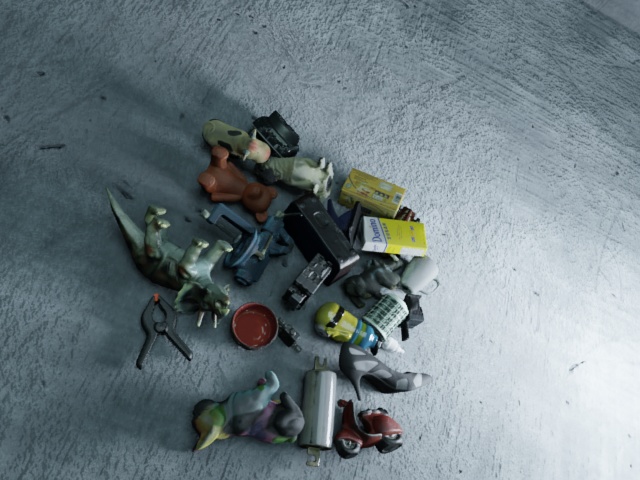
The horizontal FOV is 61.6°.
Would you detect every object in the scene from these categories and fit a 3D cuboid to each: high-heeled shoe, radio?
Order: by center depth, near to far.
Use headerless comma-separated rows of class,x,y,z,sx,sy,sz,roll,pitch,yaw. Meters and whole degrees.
high-heeled shoe,0.160,0.306,1.322,0.249,0.086,0.145,-4,75,-29
radio,-0.003,-0.004,1.400,0.073,0.131,0.229,-31,79,-30

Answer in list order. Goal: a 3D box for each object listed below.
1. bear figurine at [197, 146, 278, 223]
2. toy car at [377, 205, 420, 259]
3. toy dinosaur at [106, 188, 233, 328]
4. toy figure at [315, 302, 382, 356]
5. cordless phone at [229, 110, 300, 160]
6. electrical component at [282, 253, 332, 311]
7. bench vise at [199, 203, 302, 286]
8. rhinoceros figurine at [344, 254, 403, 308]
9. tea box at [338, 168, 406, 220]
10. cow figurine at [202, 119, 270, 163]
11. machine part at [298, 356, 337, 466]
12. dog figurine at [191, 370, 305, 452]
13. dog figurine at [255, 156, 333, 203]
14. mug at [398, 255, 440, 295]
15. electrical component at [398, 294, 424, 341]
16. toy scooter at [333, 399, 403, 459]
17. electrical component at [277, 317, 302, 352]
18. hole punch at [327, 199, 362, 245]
bear figurine,-0.207,-0.136,1.389,0.196,0.132,0.120,26,71,-2
toy car,0.225,-0.027,1.555,0.089,0.053,0.202,36,58,2
toy dinosaur,-0.349,0.048,1.235,0.405,0.131,0.192,28,99,12
toy figure,0.070,0.222,1.345,0.180,0.082,0.089,25,63,-7
cordless phone,-0.161,-0.262,1.511,0.184,0.088,0.146,-39,84,-22
electrical component,-0.036,0.112,1.338,0.058,0.115,0.134,37,57,4
bench vise,-0.183,-0.017,1.328,0.240,0.129,0.223,39,75,-22
rhinoceros figurine,0.149,0.106,1.448,0.190,0.073,0.112,-24,65,-28
tea box,0.148,-0.125,1.540,0.170,0.068,0.098,24,56,9
cow figurine,-0.220,-0.261,1.416,0.195,0.127,0.085,24,90,8
machine part,-0.003,0.388,1.232,0.079,0.079,0.243,13,60,-16
dog figurine,-0.165,0.395,1.149,0.219,0.108,0.191,-34,83,-28
dog figurine,-0.071,-0.178,1.497,0.191,0.172,0.121,12,72,19
mug,0.274,0.110,1.494,0.107,0.081,0.109,-42,91,-22
electrical component,0.239,0.208,1.426,0.048,0.074,0.119,8,58,-18
toy scooter,0.104,0.431,1.257,0.184,0.075,0.135,4,44,-29
electrical component,-0.074,0.229,1.292,0.094,0.063,0.021,48,57,5
hole punch,0.058,-0.042,1.452,0.092,0.142,0.116,10,67,7
